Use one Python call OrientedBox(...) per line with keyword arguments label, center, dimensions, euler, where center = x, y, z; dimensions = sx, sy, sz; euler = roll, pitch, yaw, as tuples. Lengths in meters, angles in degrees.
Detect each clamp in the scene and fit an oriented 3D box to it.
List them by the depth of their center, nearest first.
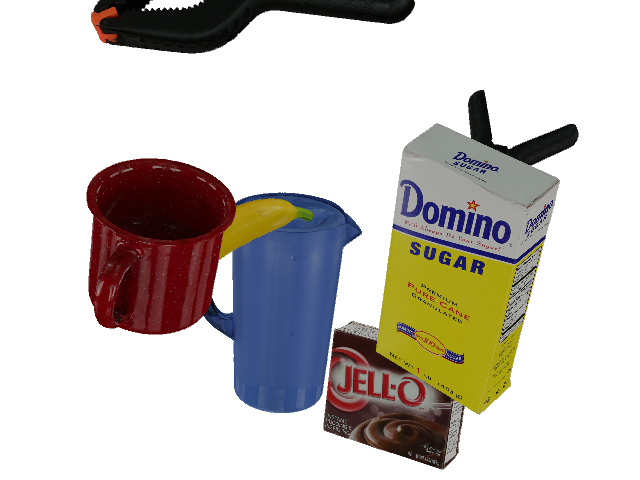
OrientedBox(label="clamp", center=(-0.051, -0.177, 0.725), dimensions=(0.210, 0.165, 0.036), euler=(-31, -18, -7))
OrientedBox(label="clamp", center=(0.171, -0.088, 1.087), dimensions=(0.120, 0.039, 0.171), euler=(29, 55, 29))

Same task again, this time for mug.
OrientedBox(label="mug", center=(-0.110, 0.012, 0.677), dimensions=(0.093, 0.082, 0.117), euler=(19, 36, 8))

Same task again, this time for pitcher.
OrientedBox(label="pitcher", center=(-0.054, 0.073, 1.244), dimensions=(0.149, 0.243, 0.144), euler=(21, 26, 37))

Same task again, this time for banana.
OrientedBox(label="banana", center=(-0.100, 0.012, 1.024), dimensions=(0.198, 0.069, 0.037), euler=(-31, 40, 2))

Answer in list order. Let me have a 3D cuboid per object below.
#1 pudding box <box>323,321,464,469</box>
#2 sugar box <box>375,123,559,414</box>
OrientedBox(label="pudding box", center=(0.061, 0.123, 0.864), dimensions=(0.114, 0.090, 0.039), euler=(13, 17, 25))
OrientedBox(label="sugar box", center=(0.090, 0.021, 0.695), dimensions=(0.093, 0.176, 0.048), euler=(29, 46, 29))
